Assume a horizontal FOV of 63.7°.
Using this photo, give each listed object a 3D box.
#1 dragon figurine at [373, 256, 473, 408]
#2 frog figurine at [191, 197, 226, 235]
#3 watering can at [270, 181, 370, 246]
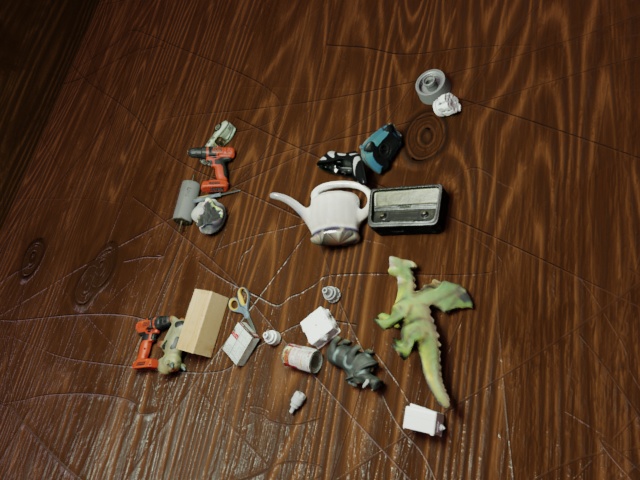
[{"bbox_3d":[0.287,0.203,1.347,0.243,0.418,0.120,-39,-36,1],"label":"dragon figurine"},{"bbox_3d":[-0.423,-0.087,1.954,0.123,0.138,0.158,1,-7,-19],"label":"frog figurine"},{"bbox_3d":[0.005,-0.082,1.638,0.347,0.229,0.102,-5,-28,11],"label":"watering can"}]
